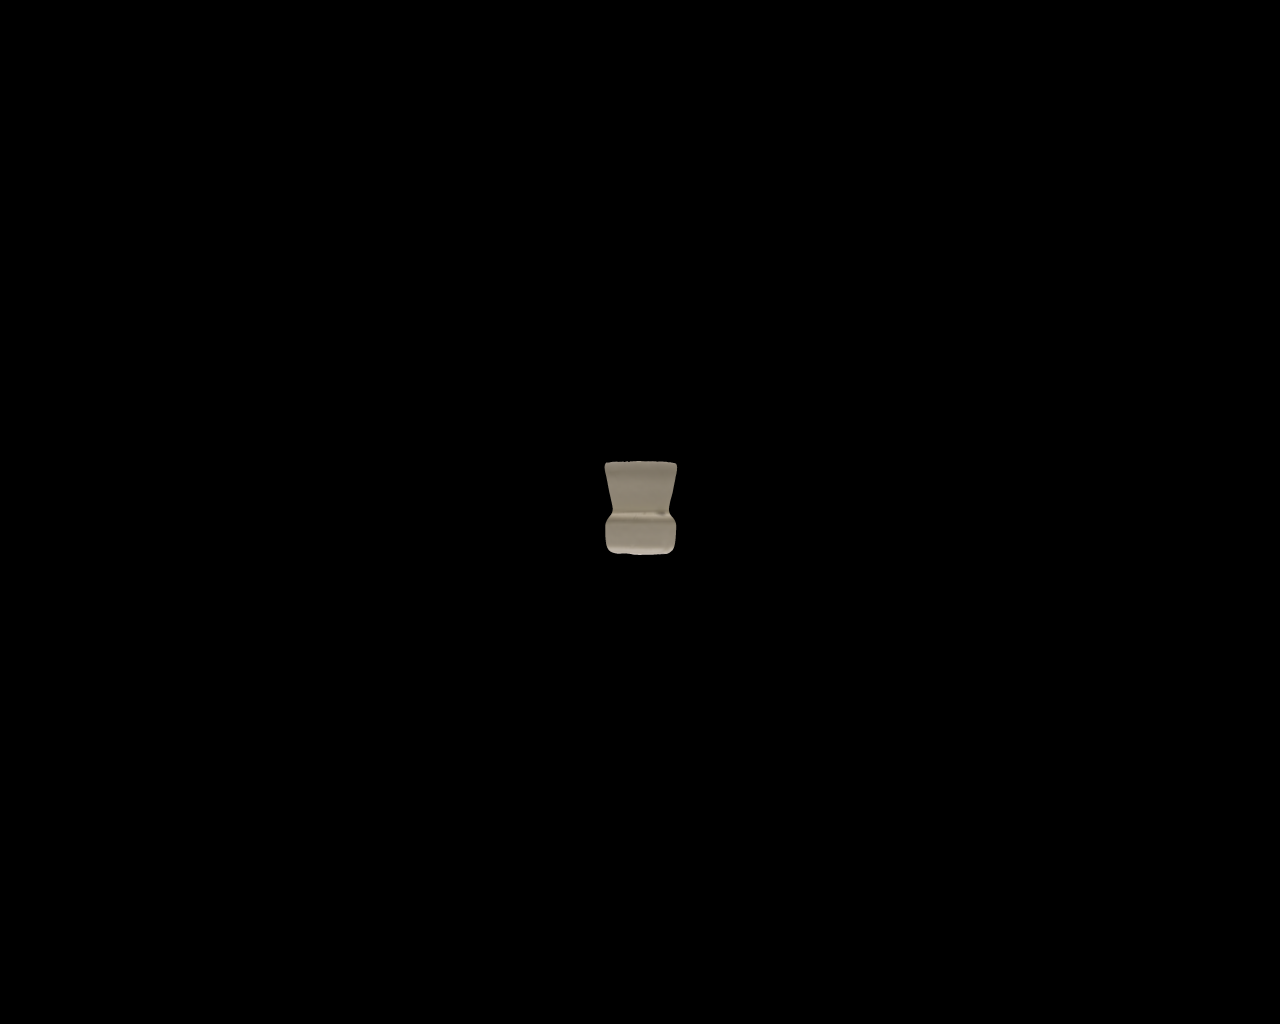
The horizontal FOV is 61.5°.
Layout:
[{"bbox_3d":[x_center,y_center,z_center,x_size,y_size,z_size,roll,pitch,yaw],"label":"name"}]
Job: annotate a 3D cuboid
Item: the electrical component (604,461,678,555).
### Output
[{"bbox_3d":[0.001,-0.003,0.650,0.045,0.055,0.045,0,0,0],"label":"electrical component"}]
